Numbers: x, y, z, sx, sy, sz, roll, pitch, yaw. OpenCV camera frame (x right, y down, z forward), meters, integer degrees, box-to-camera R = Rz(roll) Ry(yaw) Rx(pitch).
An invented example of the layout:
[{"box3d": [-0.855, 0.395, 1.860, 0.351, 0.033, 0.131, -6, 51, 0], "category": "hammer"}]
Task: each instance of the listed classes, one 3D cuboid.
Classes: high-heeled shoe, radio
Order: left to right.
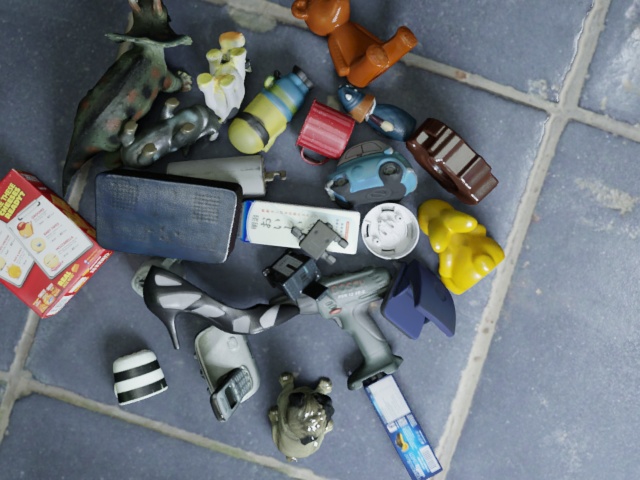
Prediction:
[{"box3d": [-0.250, -0.040, 0.893, 0.230, 0.073, 0.131, 7, 102, 0], "category": "radio"}, {"box3d": [-0.163, 0.092, 0.900, 0.249, 0.086, 0.145, -12, 90, -20], "category": "high-heeled shoe"}]

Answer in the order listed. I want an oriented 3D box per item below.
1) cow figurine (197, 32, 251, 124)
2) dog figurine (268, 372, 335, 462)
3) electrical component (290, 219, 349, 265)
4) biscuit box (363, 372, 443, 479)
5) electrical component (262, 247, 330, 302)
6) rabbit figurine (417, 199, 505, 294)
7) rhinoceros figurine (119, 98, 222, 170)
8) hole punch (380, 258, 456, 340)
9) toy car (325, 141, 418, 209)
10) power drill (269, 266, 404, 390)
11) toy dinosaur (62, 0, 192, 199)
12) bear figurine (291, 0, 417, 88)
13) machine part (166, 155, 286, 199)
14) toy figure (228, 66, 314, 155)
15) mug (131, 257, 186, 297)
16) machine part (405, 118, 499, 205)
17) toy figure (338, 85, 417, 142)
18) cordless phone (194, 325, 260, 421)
[{"box3d": [-0.158, -0.288, 0.946, 0.068, 0.098, 0.167, 3, 54, 8], "category": "cow figurine"}, {"box3d": [-0.034, 0.323, 0.910, 0.121, 0.190, 0.172, -1, 93, -1], "category": "dog figurine"}, {"box3d": [-0.002, -0.003, 0.913, 0.094, 0.021, 0.063, 37, 94, -3], "category": "electrical component"}, {"box3d": [0.148, 0.334, 0.977, 0.059, 0.063, 0.202, -28, 92, -1], "category": "biscuit box"}, {"box3d": [-0.038, 0.066, 0.935, 0.075, 0.119, 0.047, -41, 125, -16], "category": "electrical component"}, {"box3d": [0.229, 0.000, 0.943, 0.122, 0.162, 0.173, -38, 74, 12], "category": "rabbit figurine"}, {"box3d": [-0.250, -0.179, 0.922, 0.190, 0.112, 0.073, -37, 78, -30], "category": "rhinoceros figurine"}, {"box3d": [0.181, 0.102, 0.926, 0.142, 0.092, 0.116, 38, 61, -27], "category": "hole punch"}, {"box3d": [0.088, -0.121, 0.958, 0.162, 0.109, 0.103, -10, 68, 10], "category": "toy car"}, {"box3d": [0.043, 0.159, 0.971, 0.232, 0.086, 0.207, -23, 85, -1], "category": "power drill"}, {"box3d": [-0.337, -0.233, 0.897, 0.131, 0.192, 0.404, 32, 89, 1], "category": "toy dinosaur"}, {"box3d": [0.053, -0.372, 0.937, 0.120, 0.132, 0.195, -36, 96, -29], "category": "bear figurine"}, {"box3d": [-0.182, -0.108, 0.958, 0.243, 0.079, 0.079, -6, 91, -1], "category": "machine part"}, {"box3d": [-0.089, -0.230, 0.951, 0.180, 0.089, 0.082, -44, 84, 2], "category": "toy figure"}, {"box3d": [-0.278, 0.062, 0.943, 0.109, 0.107, 0.081, -44, 93, 2], "category": "mug"}, {"box3d": [0.221, -0.130, 0.920, 0.179, 0.179, 0.056, 43, 93, -1], "category": "machine part"}, {"box3d": [0.098, -0.228, 0.967, 0.154, 0.064, 0.057, 26, 99, -2], "category": "toy figure"}, {"box3d": [-0.171, 0.221, 0.909, 0.089, 0.184, 0.146, -20, 92, 4], "category": "cordless phone"}]
